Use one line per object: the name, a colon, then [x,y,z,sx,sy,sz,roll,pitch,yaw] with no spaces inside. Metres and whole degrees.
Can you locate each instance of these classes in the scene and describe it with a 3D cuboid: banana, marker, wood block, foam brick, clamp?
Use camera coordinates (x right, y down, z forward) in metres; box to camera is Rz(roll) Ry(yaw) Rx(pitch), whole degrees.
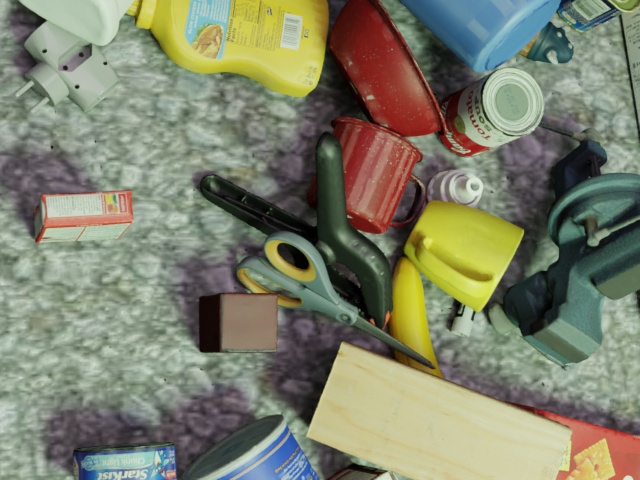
banana: [0.102,0.115,1.017,0.069,0.037,0.198,-29,97,-49]
marker: [0.155,0.036,1.051,0.020,0.020,0.121,23,77,-15]
wood block: [0.103,0.167,0.937,0.206,0.091,0.090,21,86,8]
foam brick: [-0.073,0.074,0.938,0.051,0.078,0.053,2,85,-20]
clamp: [-0.006,0.001,0.962,0.210,0.165,0.036,58,46,-27]

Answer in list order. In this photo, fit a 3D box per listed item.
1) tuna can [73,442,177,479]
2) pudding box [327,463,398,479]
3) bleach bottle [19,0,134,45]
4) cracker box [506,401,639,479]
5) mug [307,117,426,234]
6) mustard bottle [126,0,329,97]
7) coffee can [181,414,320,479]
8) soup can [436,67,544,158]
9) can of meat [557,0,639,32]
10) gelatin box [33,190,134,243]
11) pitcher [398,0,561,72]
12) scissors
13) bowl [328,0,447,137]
tuna can: [-0.162,0.188,0.889,0.086,0.086,0.034,-1,81,-19]
pudding box: [0.058,0.259,0.953,0.039,0.090,0.113,-26,92,-22]
bleach bottle: [-0.161,-0.288,0.940,0.102,0.068,0.250,28,60,5]
cracker box: [0.262,0.262,1.028,0.213,0.072,0.164,18,83,-16]
mug: [0.047,-0.052,0.992,0.117,0.093,0.081,28,80,-28]
mustard bottle: [-0.091,-0.197,0.974,0.191,0.058,0.096,11,80,-18]
coffee can: [-0.040,0.236,0.915,0.102,0.103,0.140,-32,95,-20]
soup can: [0.162,-0.122,1.029,0.068,0.102,0.068,2,83,-19]
can of meat: [0.300,-0.271,1.103,0.057,0.084,0.102,37,73,-12]
gelatin box: [-0.201,-0.020,0.899,0.073,0.089,0.030,-3,82,-19]
pitcher: [0.099,-0.270,0.971,0.149,0.145,0.243,-39,79,-12]
scissors: [0.021,0.051,0.952,0.202,0.096,0.016,21,46,5]
bowl: [0.053,-0.153,0.978,0.055,0.162,0.162,-30,94,2]
